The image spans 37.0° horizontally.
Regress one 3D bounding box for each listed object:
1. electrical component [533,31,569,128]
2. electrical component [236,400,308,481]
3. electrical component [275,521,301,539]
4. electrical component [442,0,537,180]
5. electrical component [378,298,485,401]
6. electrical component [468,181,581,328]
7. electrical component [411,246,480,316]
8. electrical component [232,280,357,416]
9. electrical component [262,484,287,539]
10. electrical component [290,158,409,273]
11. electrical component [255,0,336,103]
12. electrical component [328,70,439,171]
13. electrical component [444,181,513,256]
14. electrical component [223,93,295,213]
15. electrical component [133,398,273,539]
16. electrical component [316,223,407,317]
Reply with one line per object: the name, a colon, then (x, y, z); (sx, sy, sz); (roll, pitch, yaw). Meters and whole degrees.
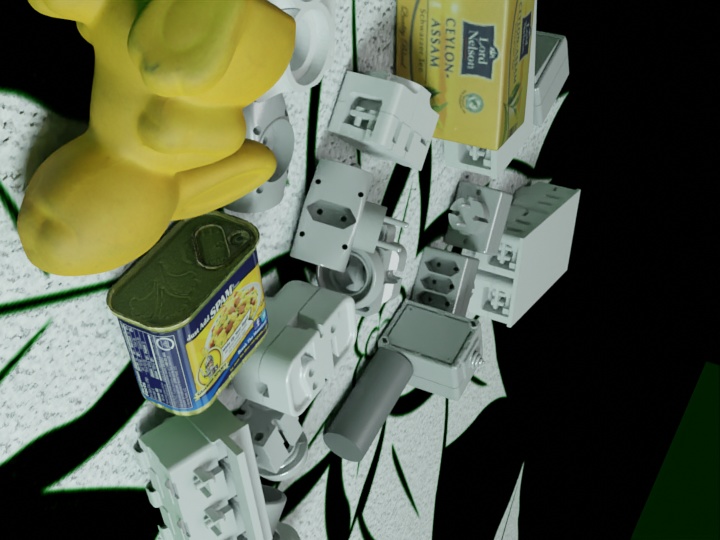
electrical component: (0.163, -0.192, 1.076); (0.096, 0.062, 0.061); (-60, 152, -27)
electrical component: (-0.068, 0.127, 0.814); (0.066, 0.048, 0.055); (-57, 143, -31)
electrical component: (-0.068, 0.230, 0.879); (0.043, 0.043, 0.081); (-58, 151, -30)
electrical component: (0.115, -0.173, 0.986); (0.089, 0.062, 0.150); (-51, 147, -40)
electrical component: (0.074, 0.079, 1.017); (0.061, 0.096, 0.061); (-56, 150, -34)
electrical component: (0.186, -0.024, 1.231); (0.186, 0.060, 0.105); (-35, 135, -54)
electrical component: (0.091, 0.015, 1.071); (0.077, 0.047, 0.065); (8, 97, -65)
electrical component: (-0.051, 0.054, 0.783); (0.095, 0.059, 0.053); (-50, 146, -41)
electrical component: (-0.082, 0.196, 0.821); (0.045, 0.045, 0.055); (-6, 106, -64)
electrical component: (-0.004, -0.035, 0.806); (0.043, 0.079, 0.077); (161, -54, -89)
electrical component: (-0.055, -0.183, 0.624); (0.089, 0.062, 0.150); (-39, 139, -51)
electrical component: (0.021, -0.119, 0.837); (0.089, 0.050, 0.055); (20, 88, -65)
electrical component: (0.112, -0.053, 1.074); (0.077, 0.047, 0.065); (4, 101, -65)
electrical component: (-0.080, -0.071, 0.663); (0.079, 0.044, 0.077); (-43, 142, -48)
electrical component: (-0.104, 0.148, 0.723); (0.063, 0.079, 0.121); (-30, 136, -26)
electrical component: (0.000, 0.000, 0.860); (0.057, 0.058, 0.078); (-16, 120, -64)
